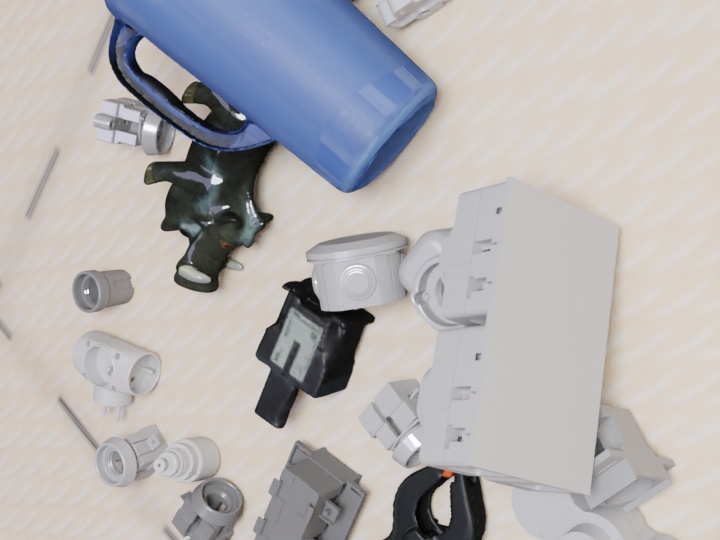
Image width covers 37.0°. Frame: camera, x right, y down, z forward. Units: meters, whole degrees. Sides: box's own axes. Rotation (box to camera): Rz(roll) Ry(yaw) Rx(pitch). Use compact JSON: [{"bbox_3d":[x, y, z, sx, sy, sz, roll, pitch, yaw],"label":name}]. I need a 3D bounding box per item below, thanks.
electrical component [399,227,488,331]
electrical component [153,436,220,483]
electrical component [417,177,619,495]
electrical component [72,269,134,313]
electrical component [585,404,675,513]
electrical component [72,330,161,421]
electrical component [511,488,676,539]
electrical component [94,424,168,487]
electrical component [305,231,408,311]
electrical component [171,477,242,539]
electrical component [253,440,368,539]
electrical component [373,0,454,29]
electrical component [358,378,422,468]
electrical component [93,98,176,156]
[{"bbox_3d":[0.078,0.015,0.802,0.095,0.059,0.053,47,118,21],"label":"electrical component"},{"bbox_3d":[-0.160,0.174,0.976,0.040,0.078,0.040,-2,85,24],"label":"electrical component"},{"bbox_3d":[0.106,0.047,0.718,0.060,0.105,0.186,-11,64,53],"label":"electrical component"},{"bbox_3d":[-0.245,0.018,1.030,0.040,0.046,0.040,5,99,34],"label":"electrical component"},{"bbox_3d":[0.175,0.129,0.746,0.042,0.081,0.063,-42,50,30],"label":"electrical component"},{"bbox_3d":[-0.237,0.106,1.036,0.077,0.044,0.079,17,105,31],"label":"electrical component"},{"bbox_3d":[0.163,0.194,0.755,0.138,0.074,0.052,38,122,25],"label":"electrical component"},{"bbox_3d":[-0.219,0.179,1.026,0.066,0.055,0.048,-40,73,31],"label":"electrical component"},{"bbox_3d":[0.000,0.000,0.842,0.080,0.080,0.051,-5,98,34],"label":"electrical component"},{"bbox_3d":[-0.137,0.223,0.984,0.066,0.048,0.055,45,126,21],"label":"electrical component"},{"bbox_3d":[-0.053,0.219,0.915,0.079,0.063,0.121,33,113,27],"label":"electrical component"},{"bbox_3d":[0.042,-0.224,0.799,0.078,0.058,0.057,-27,83,34],"label":"electrical component"},{"bbox_3d":[0.037,0.123,0.853,0.055,0.048,0.066,52,121,26],"label":"electrical component"},{"bbox_3d":[-0.201,-0.131,0.974,0.055,0.066,0.048,16,105,12],"label":"electrical component"}]
